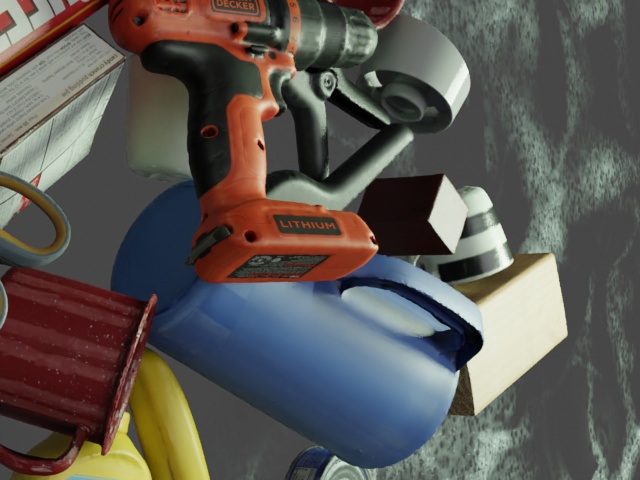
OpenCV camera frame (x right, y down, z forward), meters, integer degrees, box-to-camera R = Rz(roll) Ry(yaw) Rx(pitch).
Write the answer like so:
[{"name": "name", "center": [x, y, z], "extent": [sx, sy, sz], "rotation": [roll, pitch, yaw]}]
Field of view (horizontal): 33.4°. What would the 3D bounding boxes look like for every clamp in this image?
[{"name": "clamp", "center": [-0.005, 0.001, 0.829], "extent": [0.209, 0.036, 0.164], "rotation": [-15, 114, -42]}, {"name": "clamp", "center": [0.002, -0.127, 0.864], "extent": [0.120, 0.039, 0.171], "rotation": [-46, 127, -44]}]

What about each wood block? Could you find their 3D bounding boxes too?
[{"name": "wood block", "center": [0.145, 0.083, 0.999], "extent": [0.205, 0.091, 0.090], "rotation": [-25, 107, -51]}]

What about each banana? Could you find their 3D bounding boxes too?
[{"name": "banana", "center": [-0.092, 0.149, 0.690], "extent": [0.037, 0.070, 0.198], "rotation": [-15, 105, -10]}]

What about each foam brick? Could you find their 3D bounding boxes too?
[{"name": "foam brick", "center": [0.079, -0.021, 0.929], "extent": [0.051, 0.078, 0.053], "rotation": [49, 52, -41]}]

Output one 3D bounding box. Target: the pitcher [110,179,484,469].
[{"name": "pitcher", "center": [-0.013, 0.054, 0.724], "extent": [0.242, 0.145, 0.149], "rotation": [35, 88, -41]}]

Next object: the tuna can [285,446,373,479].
[{"name": "tuna can", "center": [0.008, 0.208, 0.849], "extent": [0.086, 0.034, 0.086], "rotation": [7, 82, -53]}]

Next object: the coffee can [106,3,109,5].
[{"name": "coffee can", "center": [-0.084, -0.188, 0.699], "extent": [0.140, 0.103, 0.103], "rotation": [9, 80, -53]}]

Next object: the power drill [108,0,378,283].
[{"name": "power drill", "center": [-0.026, -0.069, 0.636], "extent": [0.184, 0.057, 0.188], "rotation": [-1, 66, -33]}]

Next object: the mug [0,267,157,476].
[{"name": "mug", "center": [-0.145, 0.072, 0.581], "extent": [0.093, 0.081, 0.117], "rotation": [113, -7, -55]}]

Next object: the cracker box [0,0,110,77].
[{"name": "cracker box", "center": [-0.217, -0.183, 0.545], "extent": [0.164, 0.072, 0.213], "rotation": [-50, 127, -43]}]

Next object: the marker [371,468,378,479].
[{"name": "marker", "center": [0.044, 0.169, 0.915], "extent": [0.020, 0.020, 0.121], "rotation": [31, 62, -48]}]

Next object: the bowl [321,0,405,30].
[{"name": "bowl", "center": [0.010, -0.247, 0.871], "extent": [0.161, 0.055, 0.162], "rotation": [6, 83, -53]}]

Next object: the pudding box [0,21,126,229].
[{"name": "pudding box", "center": [-0.163, -0.058, 0.592], "extent": [0.039, 0.090, 0.113], "rotation": [36, 47, 1]}]

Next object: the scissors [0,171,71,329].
[{"name": "scissors", "center": [-0.220, -0.013, 0.498], "extent": [0.201, 0.016, 0.096], "rotation": [17, 72, -18]}]

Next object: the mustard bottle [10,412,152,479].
[{"name": "mustard bottle", "center": [-0.143, 0.175, 0.626], "extent": [0.096, 0.058, 0.191], "rotation": [21, 71, -45]}]
